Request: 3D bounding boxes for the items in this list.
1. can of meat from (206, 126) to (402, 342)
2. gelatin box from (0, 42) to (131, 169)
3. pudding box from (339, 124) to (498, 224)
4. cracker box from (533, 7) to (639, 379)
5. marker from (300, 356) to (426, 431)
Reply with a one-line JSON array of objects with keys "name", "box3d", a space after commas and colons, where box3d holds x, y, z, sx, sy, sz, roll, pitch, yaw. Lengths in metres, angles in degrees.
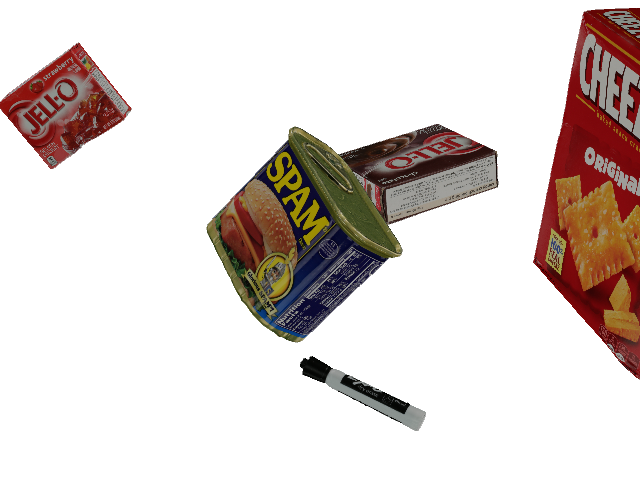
[{"name": "can of meat", "box3d": [-0.013, -0.003, 0.637, 0.084, 0.102, 0.057, -45, -41, 18]}, {"name": "gelatin box", "box3d": [-0.221, -0.115, 0.919, 0.089, 0.073, 0.030, -30, 20, 19]}, {"name": "pudding box", "box3d": [0.079, -0.058, 0.898, 0.113, 0.039, 0.090, -21, 28, -20]}, {"name": "cracker box", "box3d": [0.228, -0.034, 0.748, 0.072, 0.214, 0.164, -7, 33, -16]}, {"name": "marker", "box3d": [0.036, 0.135, 0.950, 0.121, 0.020, 0.020, 25, 7, 16]}]
